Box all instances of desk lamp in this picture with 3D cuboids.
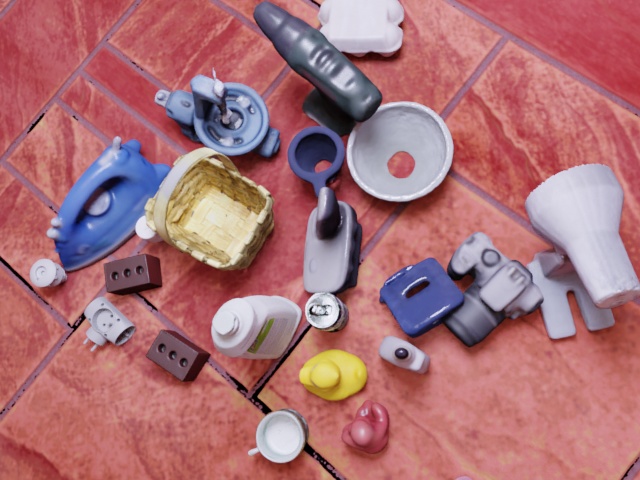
[{"bbox_3d":[0.358,0.022,0.783,0.118,0.214,0.203,-15,76,6],"label":"desk lamp"}]

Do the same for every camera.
[{"bbox_3d":[0.236,0.080,0.849,0.137,0.101,0.143,-44,75,-2],"label":"camera"}]

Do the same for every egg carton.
[{"bbox_3d":[0.069,-0.369,0.988,0.150,0.069,0.107,1,78,10],"label":"egg carton"}]

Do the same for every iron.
[{"bbox_3d":[-0.376,-0.058,0.956,0.118,0.141,0.258,37,86,15],"label":"iron"}]

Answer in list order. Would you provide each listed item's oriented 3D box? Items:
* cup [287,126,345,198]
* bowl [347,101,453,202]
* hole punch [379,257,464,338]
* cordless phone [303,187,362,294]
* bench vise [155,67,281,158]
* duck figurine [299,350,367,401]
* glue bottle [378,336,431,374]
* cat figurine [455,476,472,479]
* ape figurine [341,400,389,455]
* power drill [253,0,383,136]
[{"bbox_3d":[0.002,-0.114,0.931,0.091,0.095,0.118,-10,77,7],"label":"cup"},{"bbox_3d":[0.129,-0.133,0.925,0.167,0.075,0.167,-2,78,9],"label":"bowl"},{"bbox_3d":[0.150,0.086,0.867,0.108,0.091,0.101,-33,75,1],"label":"hole punch"},{"bbox_3d":[0.008,0.003,0.858,0.094,0.185,0.147,0,78,10],"label":"cordless phone"},{"bbox_3d":[-0.182,-0.200,0.915,0.207,0.220,0.121,2,78,10],"label":"bench vise"},{"bbox_3d":[0.017,0.204,0.865,0.104,0.086,0.077,-3,78,9],"label":"duck figurine"},{"bbox_3d":[0.119,0.163,0.813,0.078,0.173,0.037,22,82,13],"label":"glue bottle"},{"bbox_3d":[0.171,0.390,0.784,0.128,0.118,0.067,-33,75,1],"label":"cat figurine"},{"bbox_3d":[0.066,0.279,0.838,0.078,0.092,0.076,-21,75,4],"label":"ape figurine"},{"bbox_3d":[0.002,-0.253,0.902,0.229,0.208,0.075,40,87,15],"label":"power drill"}]
